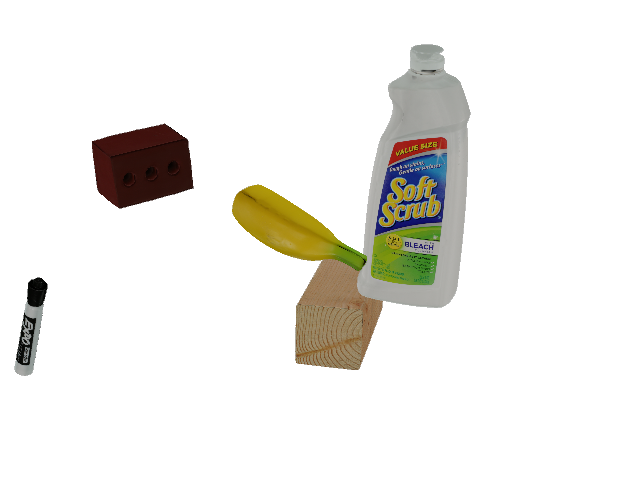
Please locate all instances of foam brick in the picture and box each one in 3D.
[{"bbox_3d":[-0.166,-0.070,0.995,0.078,0.053,0.051,-18,31,-25],"label":"foam brick"}]

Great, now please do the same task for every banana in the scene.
[{"bbox_3d":[-0.034,-0.013,0.814,0.069,0.037,0.198,38,-2,-26],"label":"banana"}]

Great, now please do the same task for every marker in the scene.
[{"bbox_3d":[-0.288,0.086,1.064,0.020,0.121,0.020,13,34,-9],"label":"marker"}]

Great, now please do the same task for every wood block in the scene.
[{"bbox_3d":[0.031,0.094,1.502,0.091,0.090,0.206,5,20,10],"label":"wood block"}]

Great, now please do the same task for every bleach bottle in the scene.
[{"bbox_3d":[0.088,-0.061,1.014,0.103,0.251,0.068,9,29,18],"label":"bleach bottle"}]
